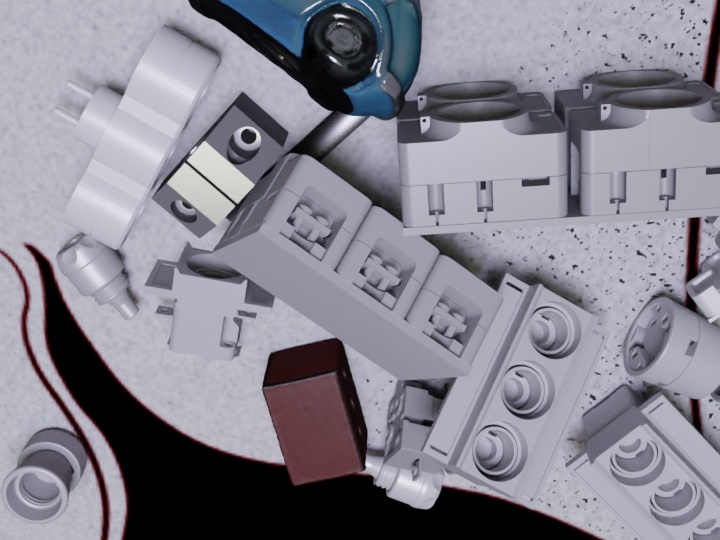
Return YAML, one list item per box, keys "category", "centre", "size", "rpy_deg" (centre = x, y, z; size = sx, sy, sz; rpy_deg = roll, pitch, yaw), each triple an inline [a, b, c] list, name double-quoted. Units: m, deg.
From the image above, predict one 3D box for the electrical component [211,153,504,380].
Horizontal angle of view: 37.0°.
- category: "electrical component"
  centre: [0.000, 0.000, 0.645]
  size: [0.150, 0.089, 0.061]
  rpy_deg: [35, 70, -17]

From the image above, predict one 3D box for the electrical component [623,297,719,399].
- category: "electrical component"
  centre: [0.205, 0.051, 0.690]
  size: [0.047, 0.055, 0.055]
  rpy_deg: [24, 110, -12]

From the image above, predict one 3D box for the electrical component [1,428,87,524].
- category: "electrical component"
  centre: [-0.214, 0.139, 0.734]
  size: [0.045, 0.055, 0.045]
  rpy_deg: [0, 111, 1]

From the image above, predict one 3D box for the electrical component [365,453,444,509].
- category: "electrical component"
  centre: [0.025, 0.140, 0.739]
  size: [0.061, 0.035, 0.035]
  rpy_deg: [21, 110, -4]

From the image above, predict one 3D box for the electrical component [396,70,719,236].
- category: "electrical component"
  centre: [0.115, -0.071, 0.617]
  size: [0.186, 0.105, 0.060]
  rpy_deg: [-4, 111, 3]

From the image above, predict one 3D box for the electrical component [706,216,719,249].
- category: "electrical component"
  centre: [0.234, -0.045, 0.650]
  size: [0.048, 0.055, 0.066]
  rpy_deg: [29, 109, -9]

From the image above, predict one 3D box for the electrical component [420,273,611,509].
- category: "electrical component"
  centre: [0.094, 0.075, 0.672]
  size: [0.079, 0.063, 0.121]
  rpy_deg: [29, 77, -10]

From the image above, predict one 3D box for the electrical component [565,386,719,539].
- category: "electrical component"
  centre: [0.205, 0.139, 0.719]
  size: [0.079, 0.063, 0.121]
  rpy_deg: [-41, 105, 15]

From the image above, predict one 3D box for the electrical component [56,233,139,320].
- category: "electrical component"
  centre: [-0.165, 0.006, 0.692]
  size: [0.035, 0.035, 0.061]
  rpy_deg: [-31, 109, 13]

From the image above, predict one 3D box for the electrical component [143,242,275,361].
- category: "electrical component"
  centre: [-0.096, 0.022, 0.693]
  size: [0.081, 0.042, 0.063]
  rpy_deg: [10, 115, -2]

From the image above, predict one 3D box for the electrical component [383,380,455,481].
- category: "electrical component"
  centre: [0.049, 0.109, 0.717]
  size: [0.055, 0.066, 0.048]
  rpy_deg: [14, 150, -12]

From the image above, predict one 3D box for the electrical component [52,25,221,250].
- category: "electrical component"
  centre: [-0.147, -0.086, 0.646]
  size: [0.074, 0.052, 0.138]
  rpy_deg: [29, 109, -9]

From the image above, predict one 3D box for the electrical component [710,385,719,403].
- category: "electrical component"
  centre: [0.269, 0.082, 0.707]
  size: [0.065, 0.044, 0.044]
  rpy_deg: [31, 109, -15]

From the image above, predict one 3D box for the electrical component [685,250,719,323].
- category: "electrical component"
  centre: [0.254, 0.012, 0.672]
  size: [0.078, 0.058, 0.057]
  rpy_deg: [-38, 103, 15]
